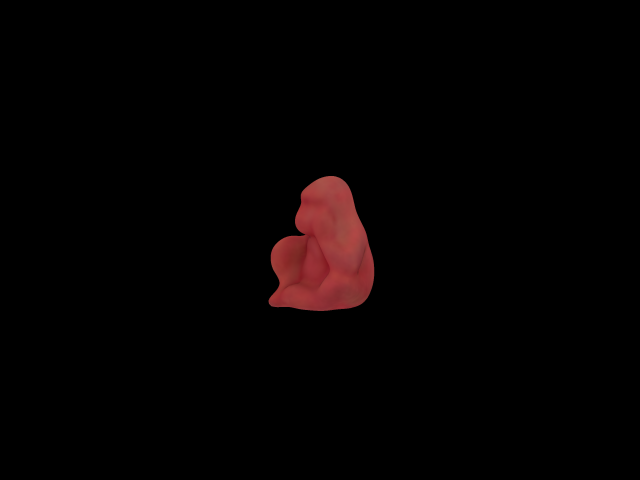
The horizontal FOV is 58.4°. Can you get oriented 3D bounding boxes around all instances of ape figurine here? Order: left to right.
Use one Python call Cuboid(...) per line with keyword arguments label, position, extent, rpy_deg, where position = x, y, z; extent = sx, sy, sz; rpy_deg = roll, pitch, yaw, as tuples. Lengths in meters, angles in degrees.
Cuboid(label="ape figurine", position=(0.004, 0.001, 0.400), extent=(0.076, 0.092, 0.077), rpy_deg=(-5, 11, -24))
